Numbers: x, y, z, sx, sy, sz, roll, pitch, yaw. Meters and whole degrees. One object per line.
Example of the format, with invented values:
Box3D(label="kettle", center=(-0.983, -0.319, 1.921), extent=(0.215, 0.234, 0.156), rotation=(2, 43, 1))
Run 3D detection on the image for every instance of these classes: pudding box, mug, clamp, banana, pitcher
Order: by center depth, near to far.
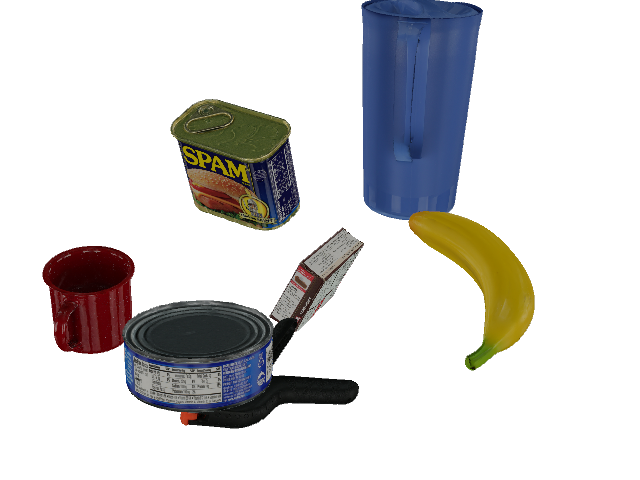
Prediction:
Box3D(label="banana", center=(0.122, 0.024, 0.831), extent=(0.069, 0.037, 0.198), rotation=(-7, 32, -5))
Box3D(label="clamp", center=(-0.062, 0.129, 1.028), extent=(0.171, 0.039, 0.120), rotation=(-9, 34, -27))
Box3D(label="mug", center=(-0.241, 0.070, 1.102), extent=(0.093, 0.081, 0.117), rotation=(9, 32, 10))
Box3D(label="pitcher", center=(0.105, -0.147, 1.207), extent=(0.149, 0.243, 0.145), rotation=(-12, 25, -31))
Box3D(label="pudding box", center=(-0.003, 0.045, 1.239), extent=(0.039, 0.090, 0.113), rotation=(35, 33, 9))

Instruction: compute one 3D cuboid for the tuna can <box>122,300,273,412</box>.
Box3D(label="tuna can", center=(-0.070, 0.065, 0.613), extent=(0.086, 0.034, 0.086), rotation=(0, 18, 0))

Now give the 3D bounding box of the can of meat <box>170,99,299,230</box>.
Box3D(label="can of meat", center=(-0.069, -0.062, 0.902), extent=(0.102, 0.084, 0.057), rotation=(19, 50, 28))
